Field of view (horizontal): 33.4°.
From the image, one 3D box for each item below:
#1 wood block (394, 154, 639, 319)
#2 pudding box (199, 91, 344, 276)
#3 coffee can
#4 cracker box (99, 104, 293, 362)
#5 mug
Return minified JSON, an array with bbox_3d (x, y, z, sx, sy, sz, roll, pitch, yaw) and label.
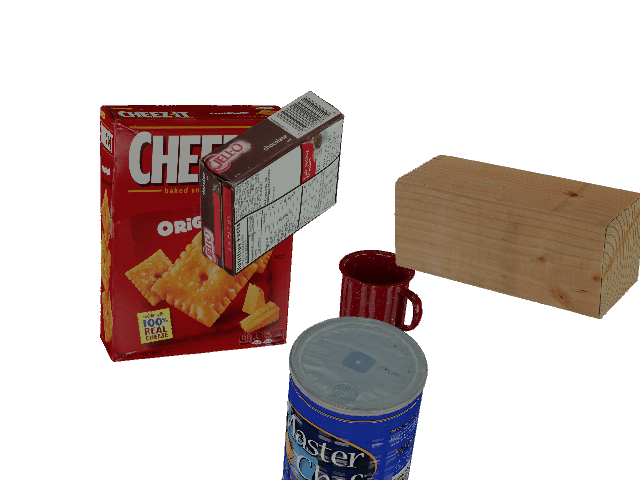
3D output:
[{"bbox_3d":[0.178,-0.009,0.980,0.206,0.090,0.090,15,29,33],"label":"wood block"},{"bbox_3d":[-0.034,-0.040,0.751,0.039,0.090,0.113,37,53,27],"label":"pudding box"},{"bbox_3d":[0.024,0.145,0.825,0.103,0.140,0.103,3,36,-2],"label":"coffee can"},{"bbox_3d":[-0.108,-0.008,0.937,0.164,0.214,0.072,-3,19,-21],"label":"cracker box"},{"bbox_3d":[0.075,0.072,1.307,0.117,0.081,0.093,23,33,32],"label":"mug"}]
